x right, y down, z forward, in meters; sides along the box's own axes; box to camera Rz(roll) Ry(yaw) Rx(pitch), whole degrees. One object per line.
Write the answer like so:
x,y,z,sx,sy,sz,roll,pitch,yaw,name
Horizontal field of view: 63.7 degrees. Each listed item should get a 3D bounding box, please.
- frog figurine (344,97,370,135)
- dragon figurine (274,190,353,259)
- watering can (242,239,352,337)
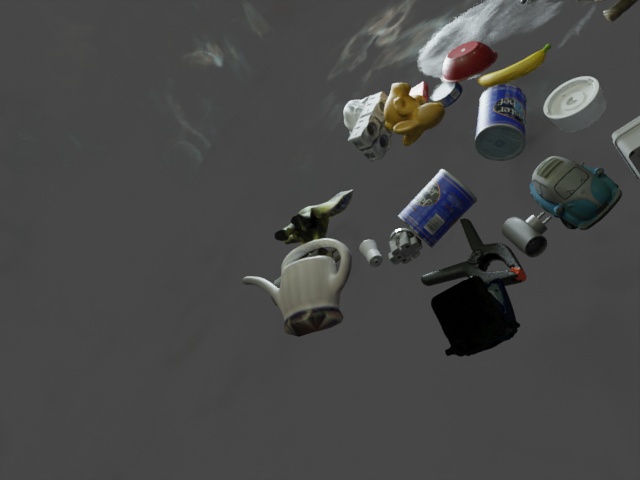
0.126,-0.366,1.645,0.135,0.122,0.162,111,175,-67,frog figurine
0.004,-0.072,1.433,0.404,0.121,0.248,-37,12,40,dragon figurine
-0.060,0.128,1.257,0.344,0.103,0.229,-25,55,31,watering can
